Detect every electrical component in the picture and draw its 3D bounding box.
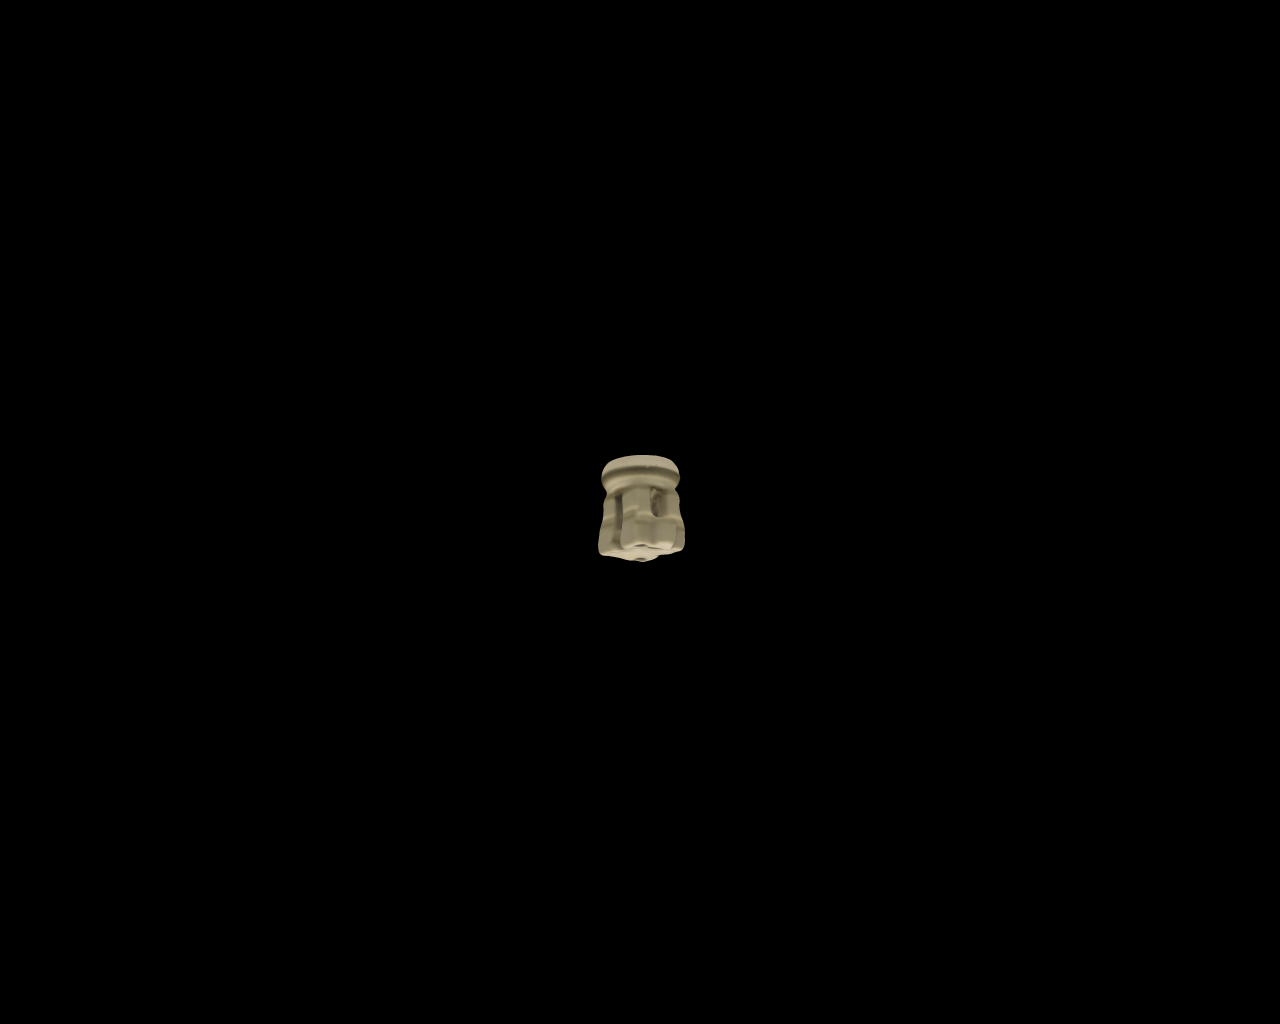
[{"bbox_3d":[0.001,-0.003,0.650,0.048,0.055,0.066,11,-19,-34],"label":"electrical component"}]
